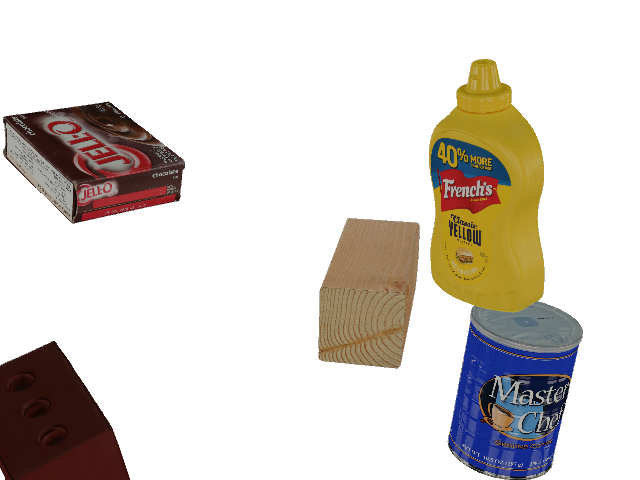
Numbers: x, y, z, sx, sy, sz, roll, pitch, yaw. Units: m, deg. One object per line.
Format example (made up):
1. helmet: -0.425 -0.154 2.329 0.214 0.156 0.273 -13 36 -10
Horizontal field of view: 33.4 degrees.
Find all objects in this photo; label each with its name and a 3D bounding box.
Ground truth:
1. pudding box: -0.167 -0.060 0.781 0.089 0.039 0.114 -14 36 -39
2. foam brick: -0.137 0.101 0.537 0.053 0.051 0.078 -25 42 -23
3. wood block: 0.059 0.054 1.207 0.091 0.090 0.206 5 23 8
4. coffee can: 0.181 0.137 1.003 0.103 0.140 0.103 6 21 -3
5. mustard bottle: 0.127 -0.045 0.825 0.058 0.192 0.096 -23 30 -35
